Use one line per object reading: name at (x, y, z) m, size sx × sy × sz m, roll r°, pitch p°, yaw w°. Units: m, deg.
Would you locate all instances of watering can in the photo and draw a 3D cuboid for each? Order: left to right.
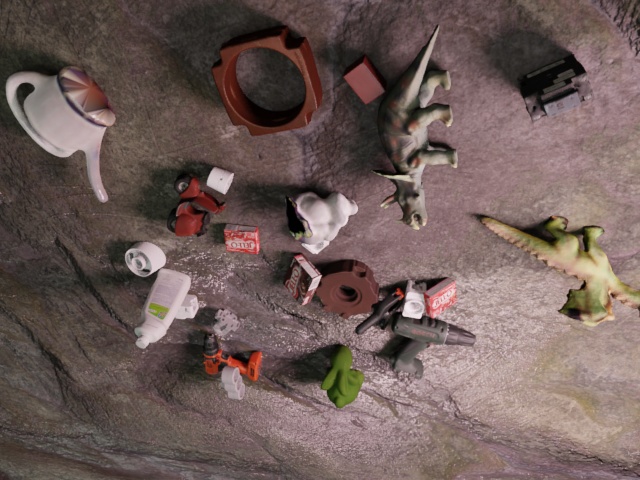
watering can at (-0.568, -0.257, 1.208) m, size 0.222 × 0.106 × 0.343 m, roll -25°, pitch 117°, yaw 26°

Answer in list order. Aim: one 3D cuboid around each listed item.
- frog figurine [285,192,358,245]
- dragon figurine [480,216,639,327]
frog figurine at (0.004, -0.062, 1.234) m, size 0.161 × 0.140 × 0.120 m, roll -18°, pitch 140°, yaw -30°
dragon figurine at (0.558, 0.077, 1.137) m, size 0.410 × 0.249 × 0.119 m, roll 12°, pitch 133°, yaw 0°
